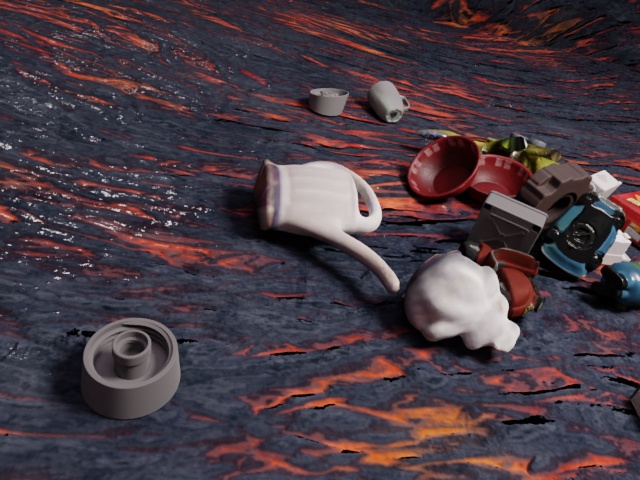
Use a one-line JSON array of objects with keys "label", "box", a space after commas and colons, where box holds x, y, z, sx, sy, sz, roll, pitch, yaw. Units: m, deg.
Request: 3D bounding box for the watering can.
[{"label": "watering can", "box": [0.003, -0.043, 0.859, 0.224, 0.101, 0.356, 4, 36, -13]}]

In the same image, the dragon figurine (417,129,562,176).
[{"label": "dragon figurine", "box": [0.449, -0.213, 1.277, 0.412, 0.120, 0.245, 24, 20, 11]}]

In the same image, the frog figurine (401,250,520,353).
[{"label": "frog figurine", "box": [0.203, 0.099, 0.734, 0.138, 0.120, 0.162, -36, 62, -9]}]
